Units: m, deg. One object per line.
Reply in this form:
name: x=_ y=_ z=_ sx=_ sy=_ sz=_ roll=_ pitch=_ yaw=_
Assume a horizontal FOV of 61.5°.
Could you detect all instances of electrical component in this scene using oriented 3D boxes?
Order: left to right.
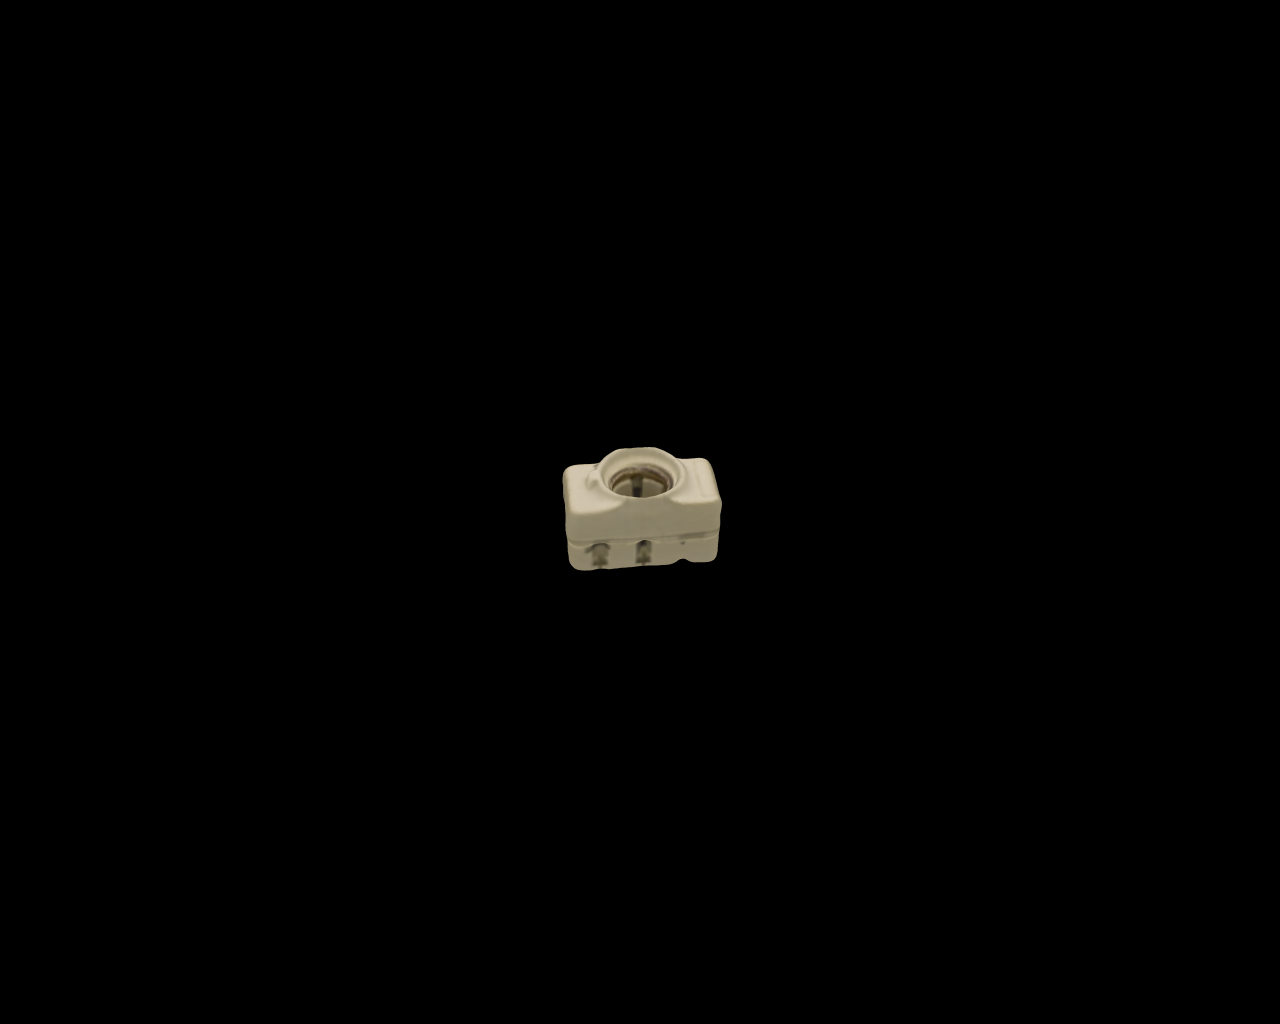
electrical component: x=0.001 y=-0.003 z=0.650 sx=0.089 sy=0.055 sz=0.050 roll=-4 pitch=39 yaw=-4
